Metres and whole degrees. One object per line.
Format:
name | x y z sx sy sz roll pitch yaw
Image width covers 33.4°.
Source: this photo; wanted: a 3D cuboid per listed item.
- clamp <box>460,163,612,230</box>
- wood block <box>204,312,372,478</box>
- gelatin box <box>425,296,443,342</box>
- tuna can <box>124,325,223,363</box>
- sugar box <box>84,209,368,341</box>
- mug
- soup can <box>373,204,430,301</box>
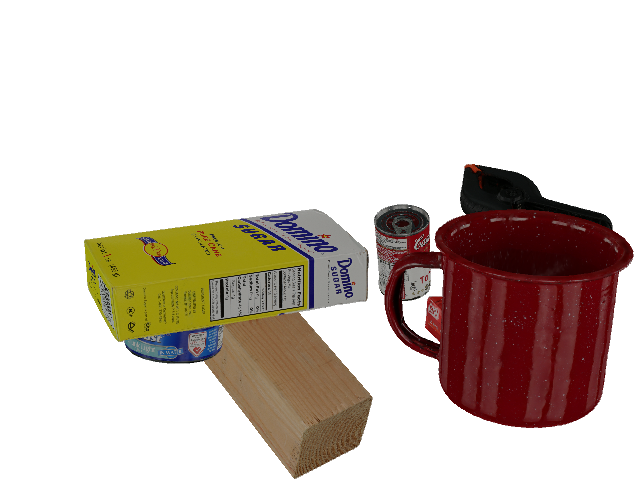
clamp | 0.200 -0.031 1.044 0.120 0.039 0.171 -8 34 -14
wood block | -0.045 0.142 1.161 0.090 0.090 0.206 -21 51 -30
gelatin box | 0.134 0.067 0.829 0.089 0.030 0.073 1 15 -14
tuna can | -0.126 0.076 0.919 0.086 0.034 0.086 5 15 -1
sugar box | -0.065 0.020 0.731 0.176 0.048 0.093 -11 25 -20
mug | 0.089 0.037 0.525 0.117 0.081 0.093 6 22 13
soup can | 0.102 0.016 1.326 0.068 0.102 0.068 -4 34 2
